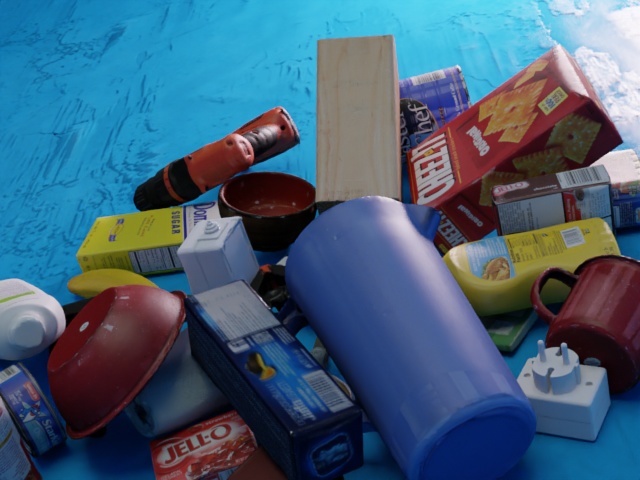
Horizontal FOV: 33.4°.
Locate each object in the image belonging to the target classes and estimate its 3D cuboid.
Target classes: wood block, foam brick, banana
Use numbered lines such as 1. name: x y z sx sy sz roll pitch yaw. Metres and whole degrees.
1. wood block: 0.044 -0.114 1.181 0.090 0.091 0.206 -3 64 7
2. foam brick: -0.027 0.191 0.836 0.051 0.053 0.078 13 40 39
3. banana: -0.211 0.064 1.156 0.069 0.037 0.198 -29 32 -23

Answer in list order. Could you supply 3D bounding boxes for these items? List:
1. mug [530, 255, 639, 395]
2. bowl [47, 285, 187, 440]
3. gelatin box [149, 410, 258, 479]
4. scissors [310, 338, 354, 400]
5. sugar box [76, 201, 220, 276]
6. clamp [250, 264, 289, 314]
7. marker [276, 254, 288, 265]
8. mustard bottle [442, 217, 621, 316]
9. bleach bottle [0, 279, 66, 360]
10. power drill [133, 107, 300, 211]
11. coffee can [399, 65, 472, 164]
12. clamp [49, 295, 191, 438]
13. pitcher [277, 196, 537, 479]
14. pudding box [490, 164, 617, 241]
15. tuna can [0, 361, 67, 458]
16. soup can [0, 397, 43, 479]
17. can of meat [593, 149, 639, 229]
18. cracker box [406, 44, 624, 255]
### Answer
1. mug: 0.227 0.066 0.880 0.117 0.093 0.081 34 52 8
2. bowl: -0.189 0.094 0.941 0.162 0.055 0.162 -40 22 20
3. gelatin box: -0.096 0.186 0.901 0.089 0.030 0.073 -19 29 -6
4. scissors: 0.011 0.116 0.982 0.096 0.016 0.201 2 34 31
5. sugar box: -0.186 0.000 1.245 0.176 0.048 0.093 -10 29 12
6. clamp: -0.027 0.065 1.058 0.120 0.039 0.171 -18 28 4
7. marker: -0.008 0.001 1.184 0.020 0.020 0.120 9 38 36
8. mustard bottle: 0.174 0.030 0.979 0.191 0.058 0.096 -10 29 6
9. bleach bottle: -0.313 0.084 1.057 0.102 0.068 0.251 -24 10 -20
10. power drill: -0.123 -0.097 1.321 0.185 0.057 0.187 -21 10 35
11. coffee can: 0.110 -0.146 1.295 0.140 0.103 0.103 -14 30 3
12. clamp: -0.222 0.110 1.068 0.210 0.036 0.164 8 54 47
13. pitcher: 0.063 0.091 0.867 0.144 0.149 0.243 -3 39 -25
14. pudding box: 0.227 -0.017 1.033 0.113 0.090 0.039 -10 31 8
15. tuna can: -0.269 0.156 0.978 0.033 0.086 0.086 -32 33 -23
16. soup can: -0.290 0.185 0.922 0.068 0.102 0.068 -12 30 7
17. can of meat: 0.289 -0.049 1.095 0.084 0.057 0.102 -7 30 10
18. cracker box: 0.195 -0.097 1.123 0.214 0.072 0.164 -35 24 19
